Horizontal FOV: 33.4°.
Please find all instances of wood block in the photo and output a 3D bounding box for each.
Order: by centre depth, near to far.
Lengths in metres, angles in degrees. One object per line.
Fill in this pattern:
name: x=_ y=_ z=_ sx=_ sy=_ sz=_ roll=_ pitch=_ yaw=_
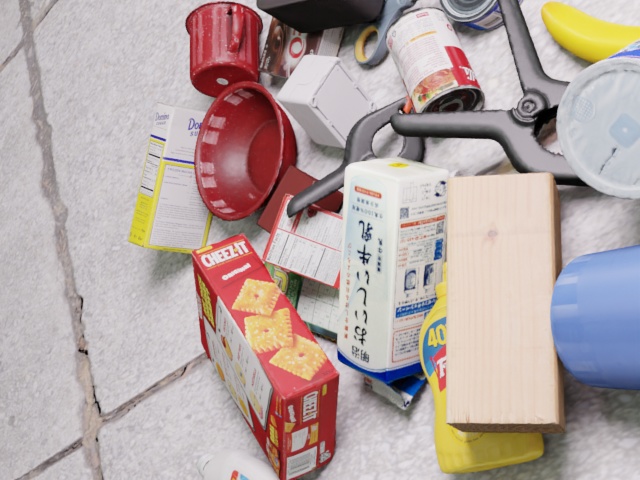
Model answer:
wood block: x=0.157 y=0.056 z=0.901 sx=0.091 sy=0.090 sz=0.206 roll=-2 pitch=75 yaw=17

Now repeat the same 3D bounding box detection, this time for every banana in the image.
banana: x=0.265 y=-0.174 z=0.896 sx=0.198 sy=0.037 sz=0.069 roll=6 pitch=72 yaw=46

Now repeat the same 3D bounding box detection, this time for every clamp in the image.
clamp: x=0.187 y=-0.121 z=0.938 sx=0.210 sy=0.036 sz=0.164 roll=32 pitch=87 yaw=24
clamp: x=0.060 y=-0.061 z=1.073 sx=0.171 sy=0.120 sz=0.039 roll=-53 pitch=8 yaw=5

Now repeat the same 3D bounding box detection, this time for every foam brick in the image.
foam brick: x=-0.021 y=-0.033 z=1.157 sx=0.051 sy=0.052 sz=0.078 roll=37 pitch=98 yaw=47

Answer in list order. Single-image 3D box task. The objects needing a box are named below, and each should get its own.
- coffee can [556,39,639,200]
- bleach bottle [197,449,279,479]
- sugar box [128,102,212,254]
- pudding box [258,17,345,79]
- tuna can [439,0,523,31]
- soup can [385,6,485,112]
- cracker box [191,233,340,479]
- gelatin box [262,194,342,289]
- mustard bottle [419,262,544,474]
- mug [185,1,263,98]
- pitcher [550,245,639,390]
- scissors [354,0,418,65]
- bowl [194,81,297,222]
coffee can: x=0.252 y=-0.100 z=0.798 sx=0.103 sy=0.140 sz=0.103 roll=17 pitch=120 yaw=31
bleach bottle: x=-0.058 y=0.303 z=1.161 sx=0.251 sy=0.067 sz=0.102 roll=22 pitch=99 yaw=48
sugar box: x=-0.170 y=-0.074 z=1.305 sx=0.048 sy=0.093 sz=0.176 roll=17 pitch=97 yaw=47
pudding box: x=-0.016 y=-0.234 z=1.198 sx=0.090 sy=0.039 sz=0.113 roll=23 pitch=102 yaw=46
tuna can: x=0.154 y=-0.246 z=1.021 sx=0.086 sy=0.033 sz=0.086 roll=-7 pitch=80 yaw=46
soup can: x=0.110 y=-0.166 z=1.034 sx=0.069 sy=0.068 sz=0.102 roll=-40 pitch=57 yaw=36
cracker box: x=-0.059 y=0.123 z=1.130 sx=0.214 sy=0.072 sz=0.164 roll=54 pitch=156 yaw=36
gelatin box: x=-0.007 y=0.001 z=1.110 sx=0.030 sy=0.089 sz=0.073 roll=-81 pitch=12 yaw=-83
mustard bottle: x=0.139 y=0.111 z=0.975 sx=0.096 sy=0.058 sz=0.191 roll=-22 pitch=69 yaw=36
mug: x=-0.108 y=-0.224 z=1.241 sx=0.117 sy=0.093 sz=0.081 roll=131 pitch=141 yaw=-58
pitcher: x=0.296 y=0.063 z=0.774 sx=0.243 sy=0.144 sz=0.149 roll=-9 pitch=63 yaw=50
scissors: x=0.082 y=-0.225 z=1.081 sx=0.202 sy=0.016 sz=0.096 roll=18 pitch=106 yaw=59
bowl: x=-0.077 y=-0.099 z=1.234 sx=0.162 sy=0.055 sz=0.162 roll=-7 pitch=80 yaw=46
